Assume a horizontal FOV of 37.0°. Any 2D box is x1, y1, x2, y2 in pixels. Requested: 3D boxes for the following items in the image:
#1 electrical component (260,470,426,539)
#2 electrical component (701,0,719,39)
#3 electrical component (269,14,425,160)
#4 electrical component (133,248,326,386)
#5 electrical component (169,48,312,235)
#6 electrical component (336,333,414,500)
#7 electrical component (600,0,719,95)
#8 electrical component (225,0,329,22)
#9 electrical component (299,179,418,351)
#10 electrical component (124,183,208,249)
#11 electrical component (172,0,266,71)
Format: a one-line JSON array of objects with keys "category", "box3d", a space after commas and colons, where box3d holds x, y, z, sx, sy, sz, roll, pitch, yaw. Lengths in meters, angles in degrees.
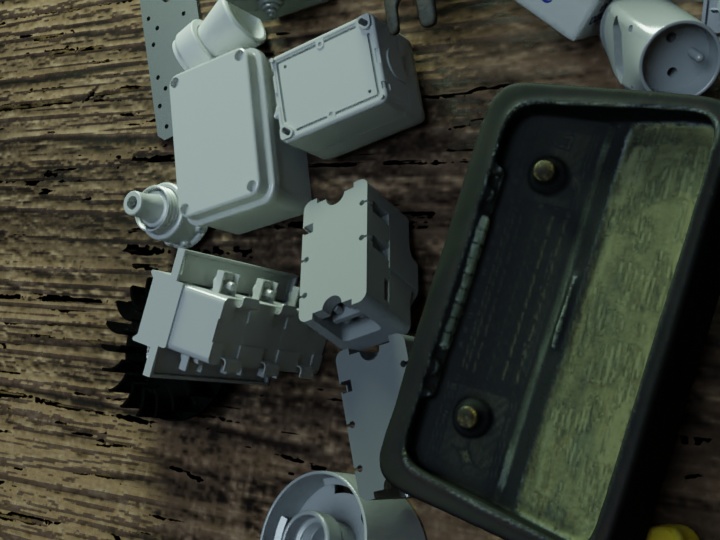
[{"category": "electrical component", "box3d": [-0.013, 0.175, 0.666, 0.099, 0.064, 0.099, -20, 59, 36]}, {"category": "electrical component", "box3d": [0.220, -0.183, 0.563, 0.079, 0.063, 0.121, 4, 84, 34]}, {"category": "electrical component", "box3d": [-0.012, -0.114, 0.704, 0.096, 0.061, 0.061, -19, 71, 29]}, {"category": "electrical component", "box3d": [-0.075, 0.036, 0.682, 0.063, 0.121, 0.078, 16, 91, 31]}, {"category": "electrical component", "box3d": [-0.085, -0.089, 0.750, 0.078, 0.057, 0.113, -15, 73, 30]}, {"category": "electrical component", "box3d": [0.027, 0.089, 0.645, 0.050, 0.056, 0.089, -20, 71, 29]}, {"category": "electrical component", "box3d": [0.163, -0.106, 0.588, 0.043, 0.077, 0.079, -10, 117, 1]}, {"category": "electrical component", "box3d": [-0.058, -0.219, 0.753, 0.062, 0.061, 0.096, -10, 76, 32]}, {"category": "electrical component", "box3d": [0.000, 0.000, 0.668, 0.050, 0.056, 0.089, -21, 50, 29]}, {"category": "electrical component", "box3d": [-0.142, -0.042, 0.776, 0.048, 0.062, 0.048, -6, 78, 33]}, {"category": "electrical component", "box3d": [-0.103, -0.168, 0.783, 0.055, 0.045, 0.045, -34, 65, 24]}]
